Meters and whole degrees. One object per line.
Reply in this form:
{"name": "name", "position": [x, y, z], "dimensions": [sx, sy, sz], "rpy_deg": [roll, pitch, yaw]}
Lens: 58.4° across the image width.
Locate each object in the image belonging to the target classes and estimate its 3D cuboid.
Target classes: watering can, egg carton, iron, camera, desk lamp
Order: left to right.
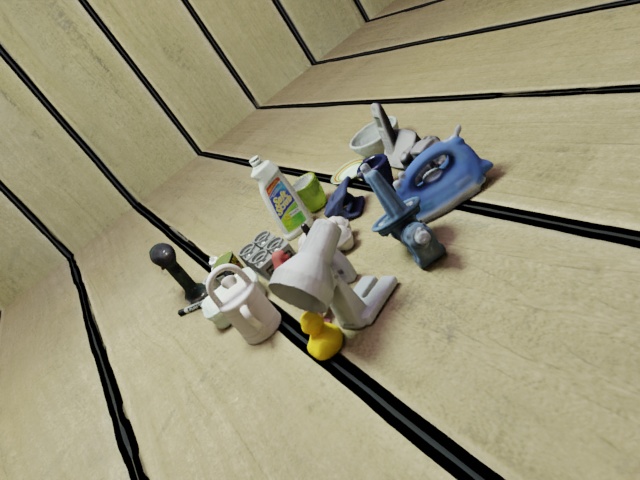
{"name": "watering can", "position": [-0.185, 0.135, 1.297], "dimensions": [0.101, 0.194, 0.172], "rpy_deg": [-48, 28, -25]}
{"name": "egg carton", "position": [0.013, 0.005, 1.428], "dimensions": [0.150, 0.069, 0.107], "rpy_deg": [-30, 26, 12]}
{"name": "desk lamp", "position": [0.022, 0.079, 1.118], "dimensions": [0.117, 0.214, 0.203], "rpy_deg": [-4, 39, 48]}
{"name": "camera", "position": [0.250, -0.188, 1.436], "dimensions": [0.137, 0.101, 0.142], "rpy_deg": [-47, 28, -24]}
{"name": "iron", "position": [0.252, -0.140, 1.301], "dimensions": [0.258, 0.142, 0.118], "rpy_deg": [-35, 25, 1]}

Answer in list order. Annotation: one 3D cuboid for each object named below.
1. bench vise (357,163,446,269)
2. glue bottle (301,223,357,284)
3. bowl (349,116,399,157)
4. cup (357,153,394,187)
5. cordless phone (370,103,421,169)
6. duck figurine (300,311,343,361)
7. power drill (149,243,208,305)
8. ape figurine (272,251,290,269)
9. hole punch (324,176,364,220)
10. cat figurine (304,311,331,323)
{"name": "bench vise", "position": [0.169, -0.062, 1.173], "dimensions": [0.122, 0.220, 0.206], "rpy_deg": [-44, 26, -17]}
{"name": "glue bottle", "position": [0.009, 0.030, 1.267], "dimensions": [0.078, 0.173, 0.037], "rpy_deg": [-18, 30, 33]}
{"name": "bowl", "position": [0.178, -0.304, 1.760], "dimensions": [0.167, 0.075, 0.167], "rpy_deg": [-28, 26, 15]}
{"name": "cup", "position": [0.153, -0.172, 1.535], "dimensions": [0.091, 0.095, 0.117], "rpy_deg": [-36, 25, -1]}
{"name": "cordless phone", "position": [0.203, -0.290, 1.572], "dimensions": [0.094, 0.185, 0.147], "rpy_deg": [-41, 26, -11]}
{"name": "duck figurine", "position": [-0.005, 0.179, 1.126], "dimensions": [0.077, 0.086, 0.104], "rpy_deg": [-33, 25, 4]}
{"name": "power drill", "position": [-0.407, 0.089, 1.638], "dimensions": [0.076, 0.209, 0.228], "rpy_deg": [-44, 26, -18]}
{"name": "ape figurine", "position": [-0.085, 0.064, 1.419], "dimensions": [0.076, 0.092, 0.077], "rpy_deg": [-40, 26, -10]}
{"name": "hole punch", "position": [0.055, -0.105, 1.543], "dimensions": [0.101, 0.091, 0.108], "rpy_deg": [-22, 28, 26]}
{"name": "cat figurine", "position": [-0.005, 0.106, 1.217], "dimensions": [0.067, 0.118, 0.128], "rpy_deg": [-4, 39, 48]}
